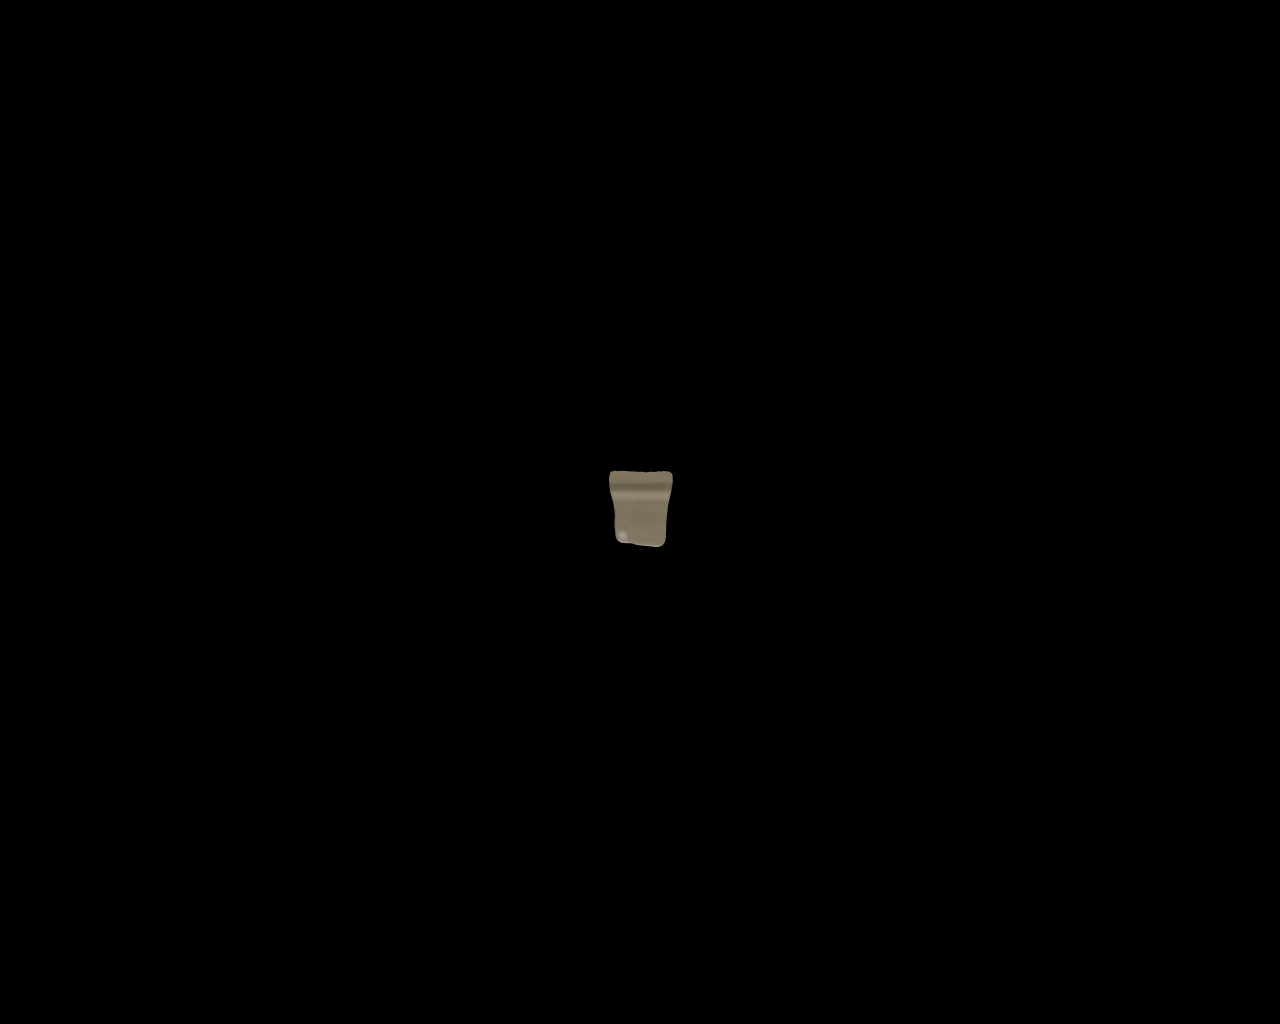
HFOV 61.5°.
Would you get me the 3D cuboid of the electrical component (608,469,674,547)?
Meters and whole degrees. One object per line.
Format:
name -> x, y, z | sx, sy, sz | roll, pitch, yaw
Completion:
electrical component -> 0.001, -0.003, 0.650 | 0.040, 0.046, 0.040 | 0, 0, 0
